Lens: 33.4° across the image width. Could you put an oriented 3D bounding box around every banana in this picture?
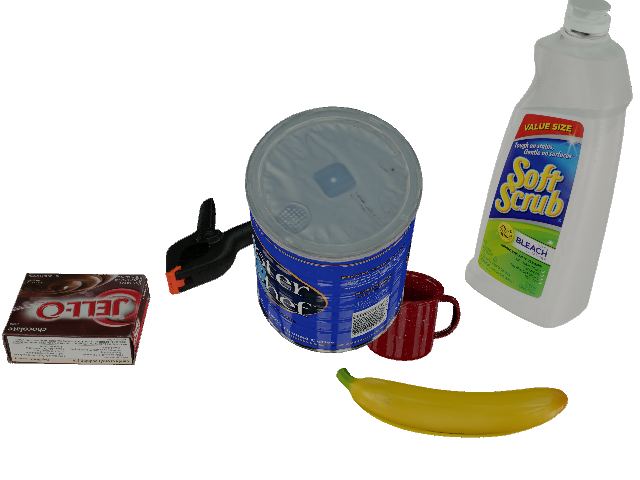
[{"bbox_3d":[0.111,0.134,0.883,0.198,0.037,0.069,8,34,-1],"label":"banana"}]

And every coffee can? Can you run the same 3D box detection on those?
[{"bbox_3d":[0.007,-0.003,0.674,0.103,0.103,0.140,0,-28,0],"label":"coffee can"}]

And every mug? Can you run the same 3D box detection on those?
[{"bbox_3d":[0.109,0.090,1.274,0.117,0.081,0.093,0,22,-9],"label":"mug"}]

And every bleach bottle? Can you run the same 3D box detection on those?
[{"bbox_3d":[0.173,-0.060,0.799,0.067,0.251,0.103,-25,42,-35],"label":"bleach bottle"}]

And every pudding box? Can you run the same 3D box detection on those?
[{"bbox_3d":[-0.213,0.069,0.941,0.113,0.039,0.090,-1,33,1],"label":"pudding box"}]

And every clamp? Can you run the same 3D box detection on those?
[{"bbox_3d":[-0.112,0.004,1.218,0.120,0.039,0.171,-1,35,25],"label":"clamp"}]
